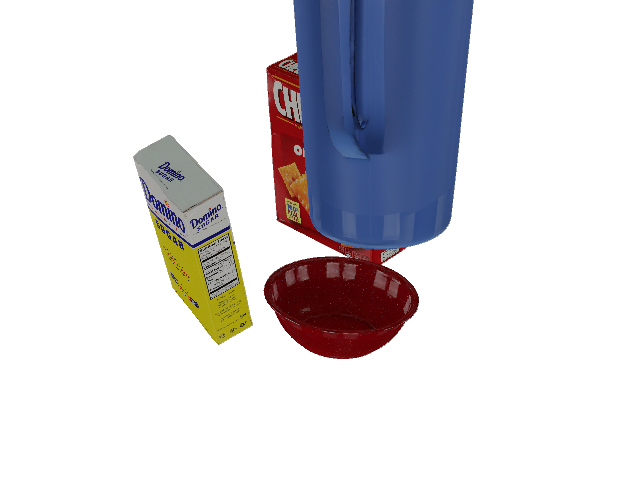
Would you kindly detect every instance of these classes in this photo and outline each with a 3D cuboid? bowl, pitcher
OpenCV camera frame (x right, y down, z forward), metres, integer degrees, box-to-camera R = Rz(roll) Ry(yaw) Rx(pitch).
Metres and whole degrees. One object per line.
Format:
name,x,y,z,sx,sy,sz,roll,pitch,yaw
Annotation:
bowl,0.021,0.077,1.119,0.162,0.055,0.162,3,27,-2
pitcher,0.040,-0.117,0.756,0.149,0.243,0.145,-12,26,-24

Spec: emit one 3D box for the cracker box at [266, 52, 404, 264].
cracker box,0.019,-0.093,1.238,0.164,0.214,0.072,28,46,36

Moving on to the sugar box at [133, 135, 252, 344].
sugar box,-0.111,0.003,0.938,0.048,0.176,0.093,-31,50,-17
